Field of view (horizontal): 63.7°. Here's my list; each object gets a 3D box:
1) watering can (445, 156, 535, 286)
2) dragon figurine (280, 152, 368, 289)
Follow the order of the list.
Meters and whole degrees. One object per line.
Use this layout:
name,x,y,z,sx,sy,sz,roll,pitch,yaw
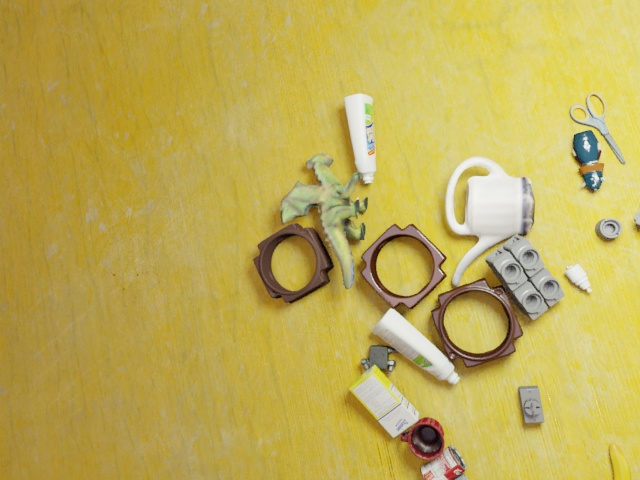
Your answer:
watering can,0.445,-0.046,1.354,0.224,0.345,0.105,1,8,14
dragon figurine,0.004,-0.073,1.458,0.243,0.417,0.120,4,-22,16
